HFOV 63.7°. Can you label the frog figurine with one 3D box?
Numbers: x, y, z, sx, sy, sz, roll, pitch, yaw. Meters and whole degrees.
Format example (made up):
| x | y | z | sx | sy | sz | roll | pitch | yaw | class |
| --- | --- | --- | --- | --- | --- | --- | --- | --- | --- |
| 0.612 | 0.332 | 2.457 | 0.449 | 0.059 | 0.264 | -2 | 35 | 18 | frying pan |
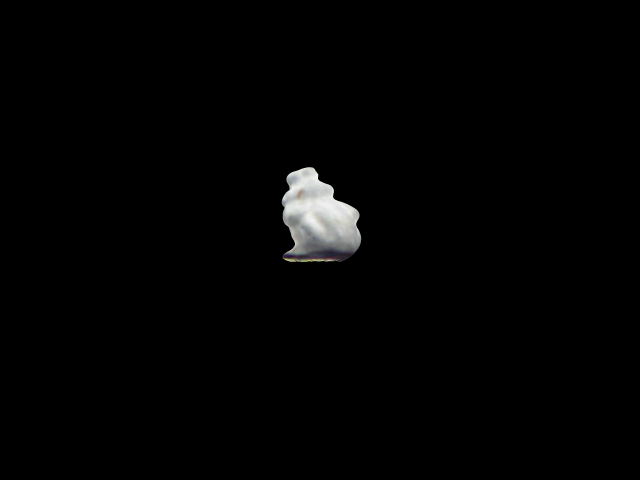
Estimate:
| x | y | z | sx | sy | sz | roll | pitch | yaw | class |
| --- | --- | --- | --- | --- | --- | --- | --- | --- | --- |
| 0.003 | -0.043 | 0.850 | 0.137 | 0.160 | 0.122 | 2 | -4 | -24 | frog figurine |
